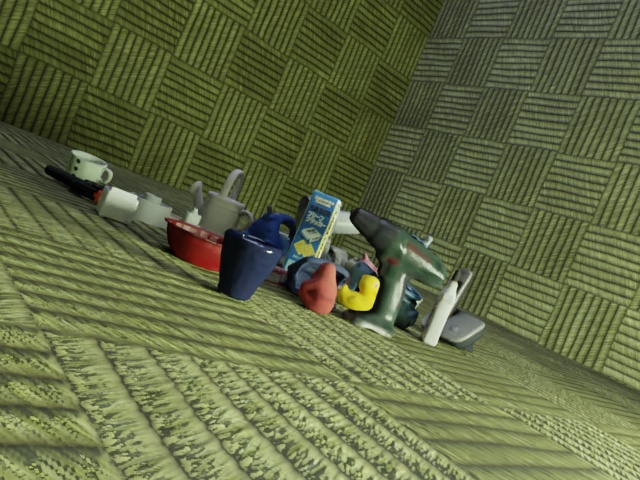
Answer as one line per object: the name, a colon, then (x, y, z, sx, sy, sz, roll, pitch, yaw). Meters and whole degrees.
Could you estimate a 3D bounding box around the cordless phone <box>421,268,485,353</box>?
cordless phone: (0.337, 0.162, 1.374, 0.094, 0.185, 0.147, 21, 2, -37)

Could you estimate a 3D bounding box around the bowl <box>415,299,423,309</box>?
bowl: (0.176, 0.151, 1.477, 0.167, 0.075, 0.167, 23, 2, -1)

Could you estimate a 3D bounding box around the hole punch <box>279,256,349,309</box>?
hole punch: (-0.012, 0.075, 1.143, 0.109, 0.091, 0.101, 22, 2, -22)

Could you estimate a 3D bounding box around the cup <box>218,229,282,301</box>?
cup: (-0.108, 0.043, 0.867, 0.091, 0.095, 0.118, 24, 2, 28)

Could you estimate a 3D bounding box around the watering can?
watering can: (-0.245, -0.089, 1.418, 0.173, 0.194, 0.101, 22, 2, -13)

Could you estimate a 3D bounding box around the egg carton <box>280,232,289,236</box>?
egg carton: (-0.125, 0.014, 1.832, 0.107, 0.069, 0.151, 24, 2, 32)

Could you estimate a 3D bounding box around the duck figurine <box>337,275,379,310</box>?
duck figurine: (0.097, 0.119, 1.285, 0.104, 0.086, 0.078, 23, 2, 8)

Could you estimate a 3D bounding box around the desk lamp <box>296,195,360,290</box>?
desk lamp: (0.014, 0.005, 1.528, 0.204, 0.213, 0.117, 22, 2, -23)

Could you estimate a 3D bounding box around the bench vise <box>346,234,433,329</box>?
bench vise: (0.159, 0.070, 1.331, 0.207, 0.220, 0.122, 23, 2, 13)

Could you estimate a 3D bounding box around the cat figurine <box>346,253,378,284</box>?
cat figurine: (0.116, 0.094, 1.711, 0.067, 0.118, 0.127, 22, 2, -30)

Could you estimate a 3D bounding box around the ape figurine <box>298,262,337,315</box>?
ape figurine: (0.003, 0.085, 1.046, 0.078, 0.092, 0.076, 22, 2, -21)

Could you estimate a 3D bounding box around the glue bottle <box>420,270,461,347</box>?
glue bottle: (0.269, 0.145, 1.251, 0.037, 0.173, 0.078, 23, 2, 7)

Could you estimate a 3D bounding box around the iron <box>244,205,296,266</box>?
iron: (-0.103, -0.006, 1.558, 0.118, 0.141, 0.259, 24, 2, 29)

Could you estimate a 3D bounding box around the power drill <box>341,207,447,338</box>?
power drill: (0.125, 0.071, 1.102, 0.230, 0.208, 0.075, 22, 2, -18)

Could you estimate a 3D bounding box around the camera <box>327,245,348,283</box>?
camera: (0.007, 0.057, 1.696, 0.137, 0.101, 0.142, 21, 3, -45)
